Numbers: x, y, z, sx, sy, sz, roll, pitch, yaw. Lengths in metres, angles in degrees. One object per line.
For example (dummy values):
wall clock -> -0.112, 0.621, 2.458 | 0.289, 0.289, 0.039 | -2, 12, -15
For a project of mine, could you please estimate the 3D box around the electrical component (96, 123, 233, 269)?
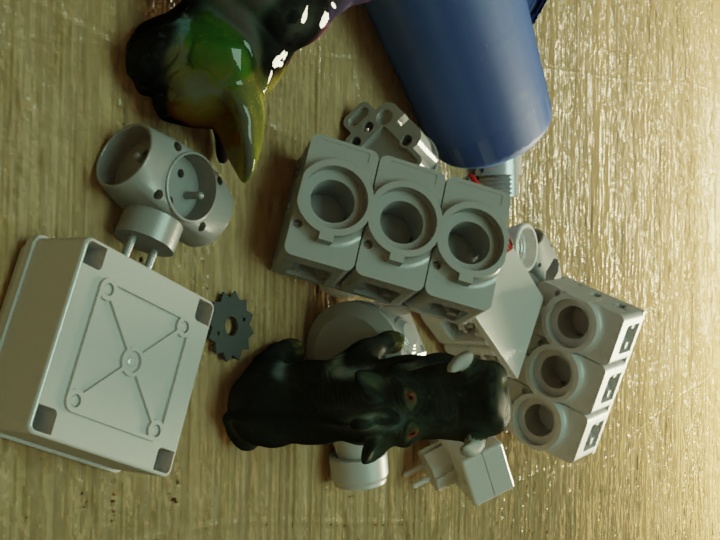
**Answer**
electrical component -> -0.121, -0.034, 0.641 | 0.077, 0.044, 0.079 | 40, 61, -47

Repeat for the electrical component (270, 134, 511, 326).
electrical component -> 0.023, -0.027, 0.759 | 0.150, 0.062, 0.089 | 16, 72, -11

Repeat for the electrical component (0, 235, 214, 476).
electrical component -> -0.145, 0.049, 0.596 | 0.109, 0.056, 0.108 | 35, 62, -50

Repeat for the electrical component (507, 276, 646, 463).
electrical component -> 0.194, 0.093, 1.011 | 0.062, 0.089, 0.150 | -7, 117, -54

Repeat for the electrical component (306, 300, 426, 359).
electrical component -> 0.005, 0.061, 0.792 | 0.051, 0.080, 0.080 | -8, 97, -60

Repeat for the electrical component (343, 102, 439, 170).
electrical component -> 0.028, -0.088, 0.834 | 0.058, 0.078, 0.057 | -44, 150, 5

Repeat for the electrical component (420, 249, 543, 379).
electrical component -> 0.094, 0.016, 0.933 | 0.150, 0.062, 0.089 | 53, 49, -41

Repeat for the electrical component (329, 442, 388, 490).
electrical component -> -0.002, 0.133, 0.811 | 0.045, 0.045, 0.055 | -15, 103, -54

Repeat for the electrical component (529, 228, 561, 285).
electrical component -> 0.161, 0.012, 1.044 | 0.079, 0.043, 0.077 | -52, 131, -41

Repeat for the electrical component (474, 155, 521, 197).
electrical component -> 0.128, -0.097, 0.997 | 0.043, 0.043, 0.081 | -4, 93, -55

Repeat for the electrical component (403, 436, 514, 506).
electrical component -> 0.073, 0.161, 0.902 | 0.076, 0.083, 0.047 | -24, 115, -12

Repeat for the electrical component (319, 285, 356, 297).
electrical component -> 0.000, 0.000, 0.817 | 0.078, 0.040, 0.040 | -1, 90, -55

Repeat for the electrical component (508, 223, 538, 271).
electrical component -> 0.129, -0.020, 0.989 | 0.045, 0.055, 0.045 | 0, 90, -55
